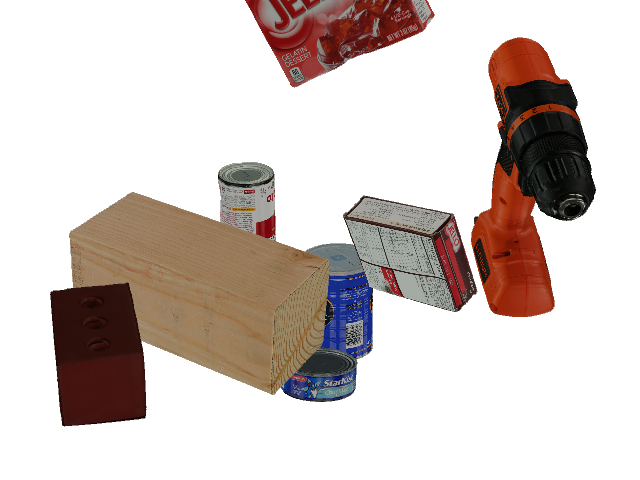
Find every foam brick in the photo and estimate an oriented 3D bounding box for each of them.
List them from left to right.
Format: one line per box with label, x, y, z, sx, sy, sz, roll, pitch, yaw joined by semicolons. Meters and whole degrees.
foam brick;-0.141;0.071;0.674;0.053;0.051;0.078;-5;33;-15

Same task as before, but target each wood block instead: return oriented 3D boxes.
wood block;-0.105;0.041;0.919;0.206;0.090;0.090;19;34;23

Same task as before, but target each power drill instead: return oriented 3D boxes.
power drill;0.157;-0.032;0.801;0.057;0.188;0.184;-1;43;-2

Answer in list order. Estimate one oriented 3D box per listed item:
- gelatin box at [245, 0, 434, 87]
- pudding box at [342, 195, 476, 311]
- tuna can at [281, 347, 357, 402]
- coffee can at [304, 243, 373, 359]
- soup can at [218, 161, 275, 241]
gelatin box;0.006;-0.134;0.582;0.089;0.073;0.030;-19;21;29
pudding box;0.082;0.011;0.984;0.114;0.090;0.039;13;44;42
tuna can;-0.002;0.149;1.187;0.086;0.034;0.086;2;14;-1
coffee can;0.025;0.087;1.521;0.103;0.140;0.103;0;22;0
soup can;-0.087;-0.034;1.263;0.068;0.102;0.068;0;28;0
